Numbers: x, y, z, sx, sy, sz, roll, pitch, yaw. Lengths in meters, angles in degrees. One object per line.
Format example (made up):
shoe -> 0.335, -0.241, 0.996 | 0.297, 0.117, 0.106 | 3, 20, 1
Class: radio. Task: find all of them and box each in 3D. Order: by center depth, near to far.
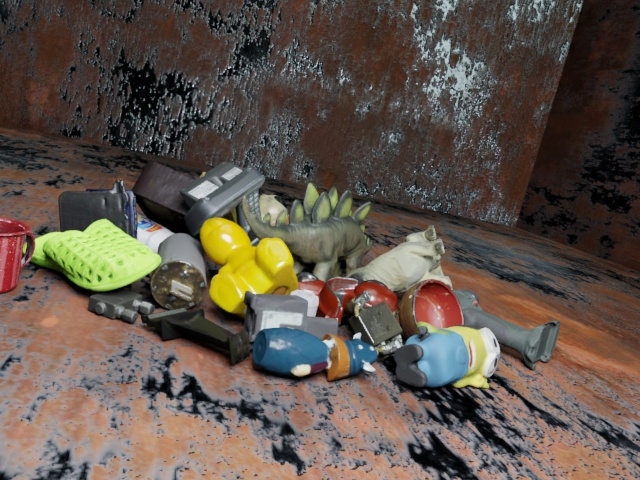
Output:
radio -> -0.261, -0.056, 1.018 | 0.131, 0.073, 0.229 | 24, -15, 1

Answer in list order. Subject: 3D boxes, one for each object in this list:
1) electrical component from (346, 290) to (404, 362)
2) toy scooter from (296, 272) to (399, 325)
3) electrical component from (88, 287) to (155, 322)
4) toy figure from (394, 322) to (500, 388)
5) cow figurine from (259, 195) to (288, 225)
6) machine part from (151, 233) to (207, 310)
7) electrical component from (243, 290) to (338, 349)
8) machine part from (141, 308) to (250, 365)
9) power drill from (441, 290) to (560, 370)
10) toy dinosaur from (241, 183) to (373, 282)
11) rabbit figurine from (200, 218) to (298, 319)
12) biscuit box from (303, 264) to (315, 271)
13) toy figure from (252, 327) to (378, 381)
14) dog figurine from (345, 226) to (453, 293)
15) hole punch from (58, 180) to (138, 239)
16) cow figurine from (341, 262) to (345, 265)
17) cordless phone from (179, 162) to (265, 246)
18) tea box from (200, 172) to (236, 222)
electrical component -> 0.080, 0.120, 0.747 | 0.078, 0.045, 0.102 | -10, 65, -34
toy scooter -> 0.044, 0.104, 0.823 | 0.184, 0.075, 0.135 | 12, 17, -12
electrical component -> -0.267, 0.082, 0.699 | 0.094, 0.021, 0.063 | 17, 12, 16
toy figure -> 0.168, 0.150, 0.718 | 0.180, 0.082, 0.089 | 1, 19, -39
cow figurine -> -0.101, -0.033, 1.189 | 0.085, 0.127, 0.194 | -13, -27, -1
machine part -> -0.213, 0.044, 0.815 | 0.079, 0.079, 0.243 | 10, 12, -15
electrical component -> -0.040, 0.106, 0.688 | 0.119, 0.074, 0.048 | 4, 2, -22
machine part -> -0.144, 0.110, 0.652 | 0.139, 0.039, 0.084 | 15, 1, 31
power drill -> 0.300, 0.140, 0.935 | 0.208, 0.086, 0.232 | 25, 17, 35
toy dinosaur -> -0.002, -0.003, 0.994 | 0.105, 0.198, 0.471 | 15, 9, 28
rabbit figurine -> -0.108, 0.032, 0.803 | 0.173, 0.122, 0.162 | 42, 0, 26
biscuit box -> -0.092, 0.019, 1.082 | 0.202, 0.059, 0.063 | 4, 44, -36
toy figure -> -0.002, 0.136, 0.644 | 0.154, 0.064, 0.058 | 13, -28, -25
dog figurine -> 0.134, 0.053, 1.009 | 0.191, 0.121, 0.172 | -13, 3, 6
hole punch -> -0.362, -0.032, 0.906 | 0.116, 0.142, 0.092 | 2, 6, 2
cow figurine -> 0.000, 0.015, 1.261 | 0.167, 0.068, 0.098 | 13, 16, 2
cordless phone -> -0.156, -0.026, 0.921 | 0.089, 0.184, 0.146 | 22, 46, 29
tea box -> -0.205, -0.061, 1.157 | 0.098, 0.068, 0.169 | 17, -28, 12
